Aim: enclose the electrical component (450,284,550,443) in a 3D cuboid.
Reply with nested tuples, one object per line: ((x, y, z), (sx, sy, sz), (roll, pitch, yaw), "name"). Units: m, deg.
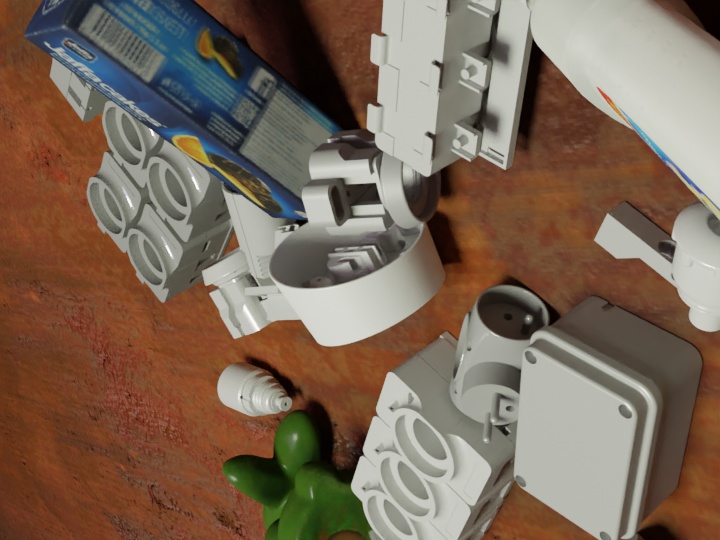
((0.078, 0.062, 0.622), (0.044, 0.079, 0.077), (12, 136, 1), "electrical component")

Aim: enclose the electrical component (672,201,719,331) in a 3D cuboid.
((0.164, 0.001, 0.490), (0.048, 0.048, 0.062), (35, 147, 32), "electrical component")

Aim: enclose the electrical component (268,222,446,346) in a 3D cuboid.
((0.000, 0.000, 0.655), (0.099, 0.099, 0.064), (-6, 117, 54), "electrical component")

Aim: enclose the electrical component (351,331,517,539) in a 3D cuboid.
((0.051, 0.128, 0.719), (0.089, 0.062, 0.150), (42, 143, 23), "electrical component")

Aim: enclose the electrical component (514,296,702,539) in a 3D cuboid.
((0.131, 0.082, 0.584), (0.078, 0.057, 0.113), (30, 137, 36), "electrical component")

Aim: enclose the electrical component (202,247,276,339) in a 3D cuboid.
((-0.082, 0.012, 0.805), (0.078, 0.058, 0.057), (-19, 103, 56), "electrical component")

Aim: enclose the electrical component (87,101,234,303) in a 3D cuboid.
((-0.148, -0.065, 0.828), (0.105, 0.060, 0.186), (50, 146, 12), "electrical component")

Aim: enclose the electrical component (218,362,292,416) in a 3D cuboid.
((-0.085, 0.102, 0.896), (0.078, 0.040, 0.040), (13, 125, 48), "electrical component")

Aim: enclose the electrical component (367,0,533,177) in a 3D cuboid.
((0.044, -0.113, 0.538), (0.079, 0.063, 0.121), (35, 140, 31), "electrical component")

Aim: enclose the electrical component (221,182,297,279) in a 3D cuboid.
((-0.066, -0.031, 0.750), (0.043, 0.043, 0.081), (25, 140, 40), "electrical component")

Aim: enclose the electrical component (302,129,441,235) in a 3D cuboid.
((0.011, -0.052, 0.624), (0.057, 0.078, 0.058), (-1, 117, 30), "electrical component")

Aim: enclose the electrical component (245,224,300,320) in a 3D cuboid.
((-0.032, 0.003, 0.719), (0.042, 0.081, 0.063), (-7, 82, 53), "electrical component")

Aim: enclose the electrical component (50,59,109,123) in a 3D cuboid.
((-0.202, -0.167, 0.826), (0.055, 0.050, 0.089), (52, 146, 10), "electrical component")

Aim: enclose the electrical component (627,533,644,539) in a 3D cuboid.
((0.149, 0.214, 0.624), (0.060, 0.108, 0.108), (42, 144, 13), "electrical component")
